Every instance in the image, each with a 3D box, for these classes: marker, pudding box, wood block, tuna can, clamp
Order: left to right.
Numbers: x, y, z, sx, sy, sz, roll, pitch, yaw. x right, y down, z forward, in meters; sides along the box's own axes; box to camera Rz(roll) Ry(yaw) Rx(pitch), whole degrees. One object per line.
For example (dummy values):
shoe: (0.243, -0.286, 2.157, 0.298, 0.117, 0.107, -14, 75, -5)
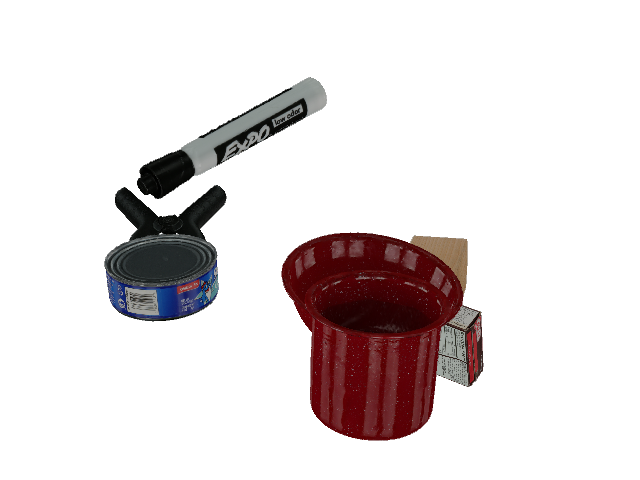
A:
tuna can: (-0.121, 0.028, 0.820, 0.086, 0.034, 0.086, -1, 26, 1)
clamp: (-0.150, -0.011, 1.119, 0.120, 0.039, 0.171, -12, 38, -8)
marker: (-0.046, -0.055, 0.564, 0.120, 0.020, 0.020, -33, 18, -31)
wood block: (0.167, 0.071, 1.630, 0.091, 0.090, 0.206, 4, 22, 14)
pudding box: (0.124, 0.103, 1.185, 0.114, 0.090, 0.039, 18, 45, 29)

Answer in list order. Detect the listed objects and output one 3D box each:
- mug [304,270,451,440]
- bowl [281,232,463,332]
mug: (0.039, 0.070, 0.701, 0.093, 0.081, 0.117, 10, 25, 17)
bowl: (0.043, 0.057, 0.951, 0.162, 0.055, 0.162, 5, 31, -3)
